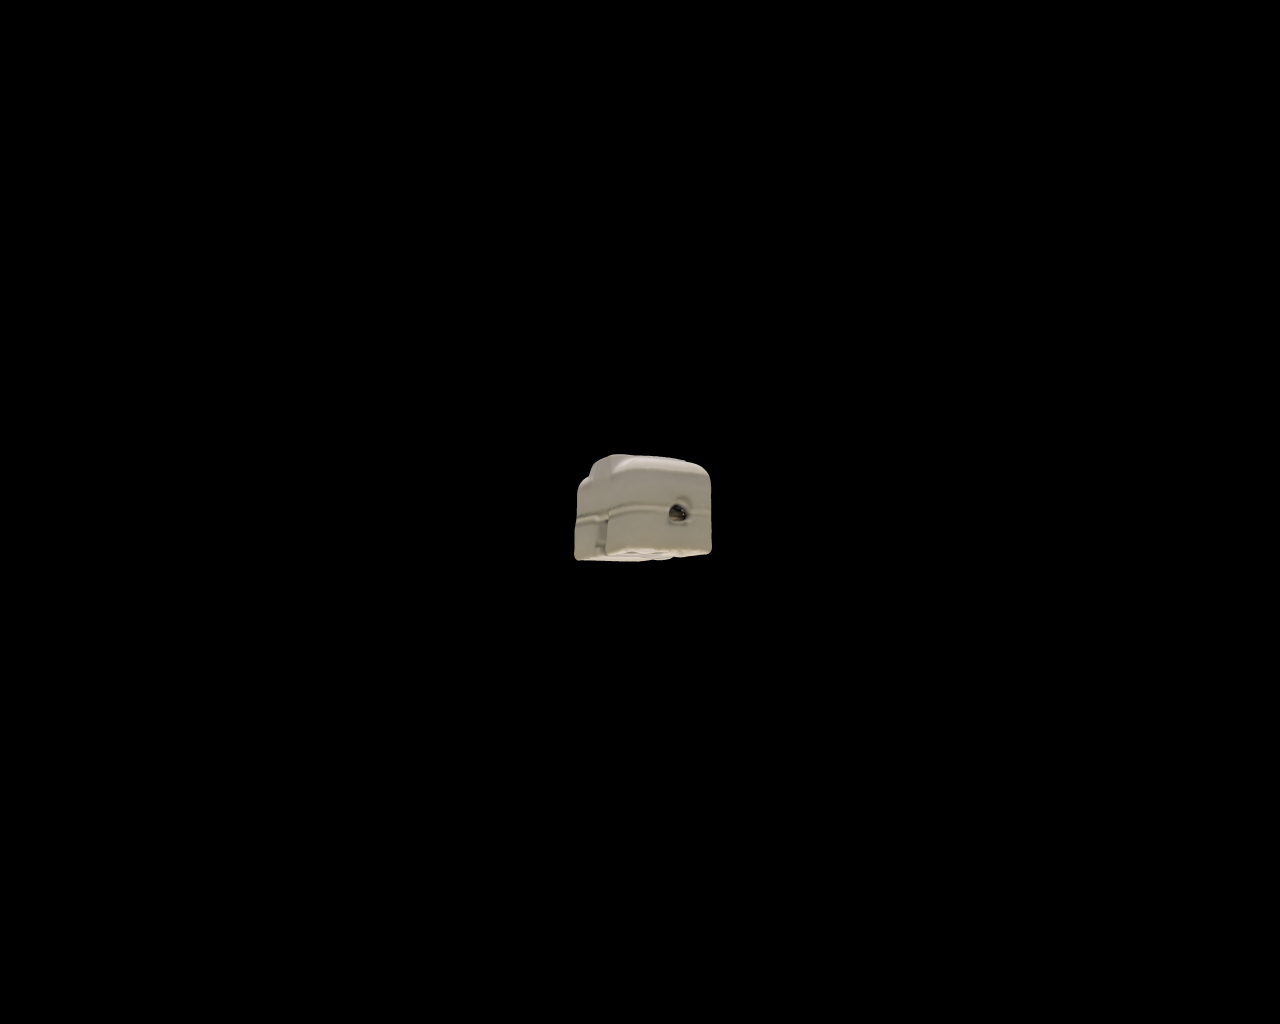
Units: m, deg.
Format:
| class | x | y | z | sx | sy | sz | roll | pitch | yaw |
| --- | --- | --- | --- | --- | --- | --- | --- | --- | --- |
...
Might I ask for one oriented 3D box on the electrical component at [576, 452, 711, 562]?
| class | x | y | z | sx | sy | sz | roll | pitch | yaw |
| --- | --- | --- | --- | --- | --- | --- | --- | --- | --- |
| electrical component | 0.001 | -0.003 | 0.650 | 0.054 | 0.059 | 0.095 | 4 | -8 | -27 |
